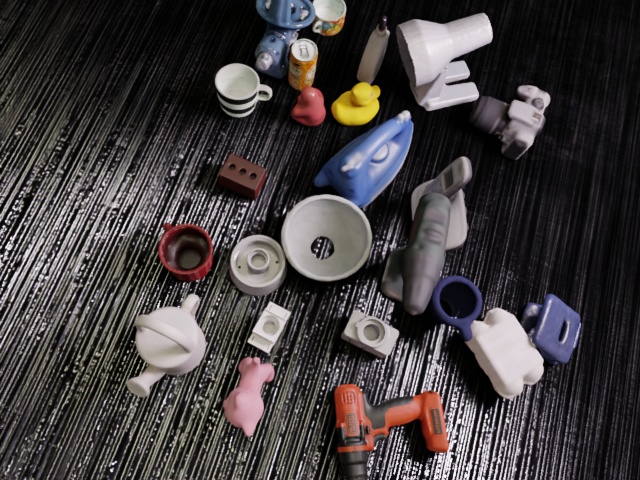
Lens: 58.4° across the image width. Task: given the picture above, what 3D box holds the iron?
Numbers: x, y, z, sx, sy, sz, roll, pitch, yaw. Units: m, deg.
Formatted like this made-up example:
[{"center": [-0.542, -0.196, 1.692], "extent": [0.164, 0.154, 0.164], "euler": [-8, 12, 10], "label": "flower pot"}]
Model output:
[{"center": [0.110, -0.179, 1.105], "extent": [0.118, 0.141, 0.259], "euler": [42, 73, 8], "label": "iron"}]

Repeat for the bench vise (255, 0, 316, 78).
[{"center": [-0.067, -0.438, 1.130], "extent": [0.121, 0.219, 0.207], "euler": [2, 72, -5], "label": "bench vise"}]

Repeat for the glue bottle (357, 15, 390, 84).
[{"center": [0.115, -0.393, 1.159], "extent": [0.037, 0.173, 0.078], "euler": [26, 71, 3], "label": "glue bottle"}]

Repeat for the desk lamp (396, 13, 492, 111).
[{"center": [0.240, -0.359, 1.141], "extent": [0.203, 0.213, 0.118], "euler": [-15, 74, -10], "label": "desk lamp"}]

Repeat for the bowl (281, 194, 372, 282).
[{"center": [0.010, 0.004, 1.069], "extent": [0.167, 0.074, 0.167], "euler": [2, 72, -6], "label": "bowl"}]

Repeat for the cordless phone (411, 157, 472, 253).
[{"center": [0.235, -0.062, 1.057], "extent": [0.094, 0.185, 0.147], "euler": [-4, 72, -7], "label": "cordless phone"}]

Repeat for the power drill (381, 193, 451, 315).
[{"center": [0.168, 0.041, 1.004], "extent": [0.075, 0.208, 0.230], "euler": [17, 71, 0], "label": "power drill"}]

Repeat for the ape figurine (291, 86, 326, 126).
[{"center": [-0.022, -0.275, 1.148], "extent": [0.078, 0.092, 0.076], "euler": [-32, 78, -15], "label": "ape figurine"}]

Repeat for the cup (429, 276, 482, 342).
[{"center": [0.241, 0.132, 1.042], "extent": [0.092, 0.095, 0.117], "euler": [-13, 74, -10], "label": "cup"}]

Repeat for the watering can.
[{"center": [-0.246, 0.167, 0.925], "extent": [0.101, 0.194, 0.173], "euler": [6, 71, -4], "label": "watering can"}]

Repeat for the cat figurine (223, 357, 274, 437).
[{"center": [-0.120, 0.256, 0.949], "extent": [0.067, 0.117, 0.128], "euler": [15, 71, -1], "label": "cat figurine"}]

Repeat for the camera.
[{"center": [0.390, -0.263, 1.185], "extent": [0.137, 0.101, 0.143], "euler": [24, 71, 2], "label": "camera"}]

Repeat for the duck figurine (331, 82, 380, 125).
[{"center": [0.076, -0.285, 1.165], "extent": [0.105, 0.086, 0.077], "euler": [-19, 75, -12], "label": "duck figurine"}]

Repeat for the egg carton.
[{"center": [0.333, 0.204, 1.042], "extent": [0.107, 0.069, 0.150], "euler": [-29, 77, -14], "label": "egg carton"}]

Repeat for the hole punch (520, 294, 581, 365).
[{"center": [0.430, 0.165, 1.054], "extent": [0.101, 0.091, 0.109], "euler": [24, 71, 2], "label": "hole punch"}]
